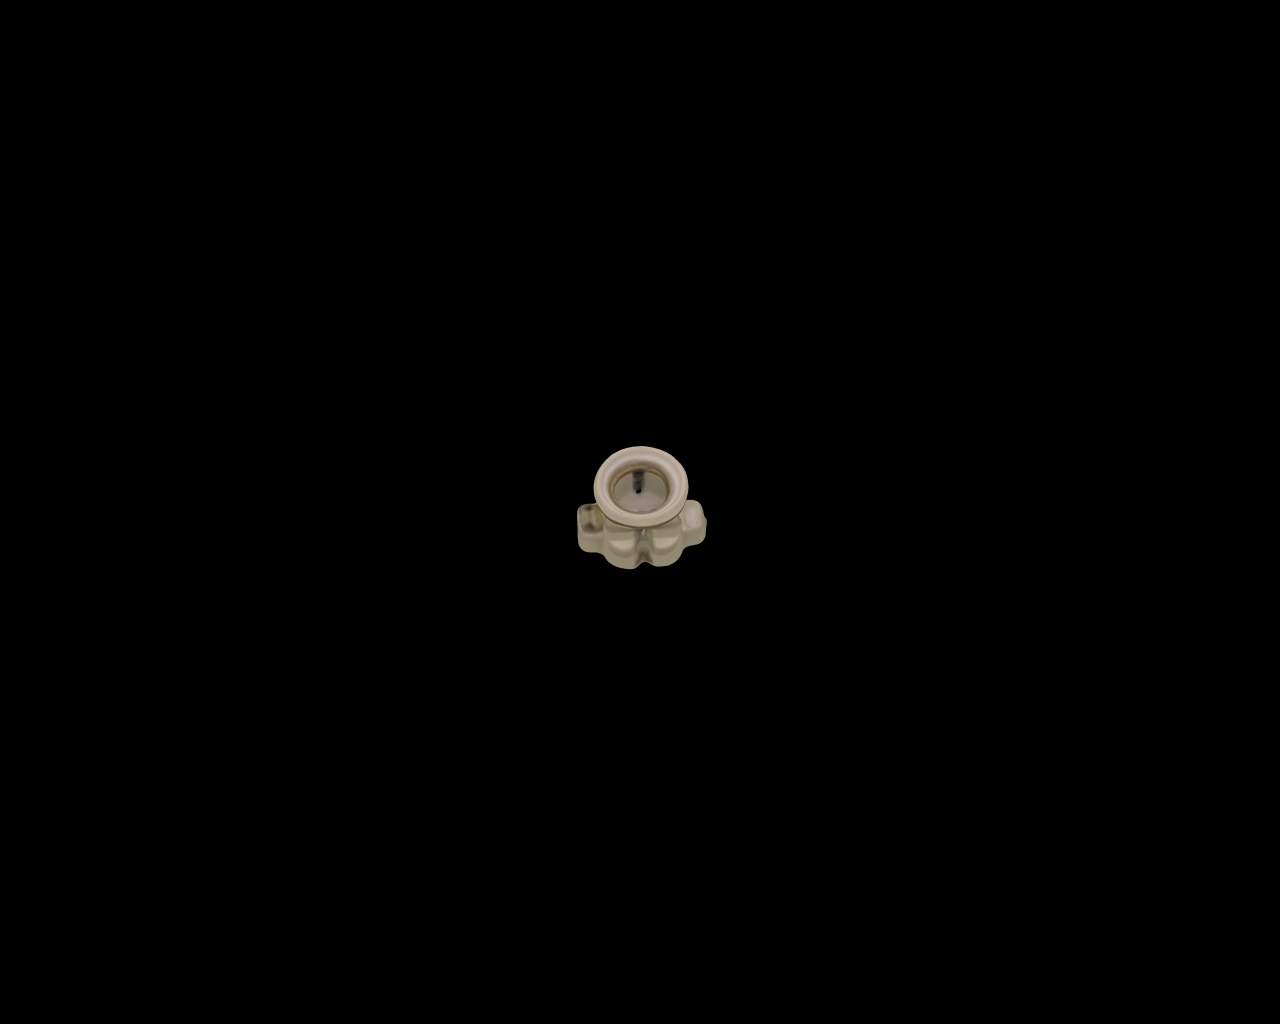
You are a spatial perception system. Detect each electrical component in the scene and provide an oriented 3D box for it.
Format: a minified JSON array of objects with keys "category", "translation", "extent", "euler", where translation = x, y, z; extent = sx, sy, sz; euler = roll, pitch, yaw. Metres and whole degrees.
[{"category":"electrical component","translation":[0.001,-0.003,0.650],"extent":[0.078,0.058,0.056],"euler":[-3,-34,-2]}]
